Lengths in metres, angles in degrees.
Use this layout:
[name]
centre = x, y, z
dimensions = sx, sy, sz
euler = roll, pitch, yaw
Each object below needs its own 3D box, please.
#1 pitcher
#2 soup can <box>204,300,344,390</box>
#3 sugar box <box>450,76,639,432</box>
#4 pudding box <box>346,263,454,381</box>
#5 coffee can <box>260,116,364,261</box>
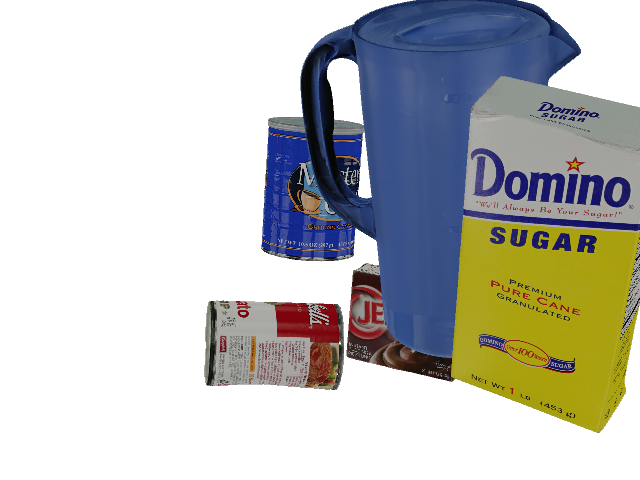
[pitcher]
centre = 0.084, -0.044, 0.758
dimensions = 0.144, 0.243, 0.149
euler = -19, 30, -28
[soup can]
centre = -0.038, 0.082, 0.833
dimensions = 0.102, 0.068, 0.068
euler = 2, 0, -9
[sugar box]
centre = 0.120, 0.010, 0.555
dimensions = 0.093, 0.176, 0.048
euler = 18, 41, 26
[pudding box]
centre = 0.084, 0.077, 1.022
dimensions = 0.114, 0.090, 0.039
euler = 10, 19, 21
[coffee can]
centre = -0.009, -0.057, 1.143
dimensions = 0.103, 0.140, 0.103
euler = 4, 12, -1
